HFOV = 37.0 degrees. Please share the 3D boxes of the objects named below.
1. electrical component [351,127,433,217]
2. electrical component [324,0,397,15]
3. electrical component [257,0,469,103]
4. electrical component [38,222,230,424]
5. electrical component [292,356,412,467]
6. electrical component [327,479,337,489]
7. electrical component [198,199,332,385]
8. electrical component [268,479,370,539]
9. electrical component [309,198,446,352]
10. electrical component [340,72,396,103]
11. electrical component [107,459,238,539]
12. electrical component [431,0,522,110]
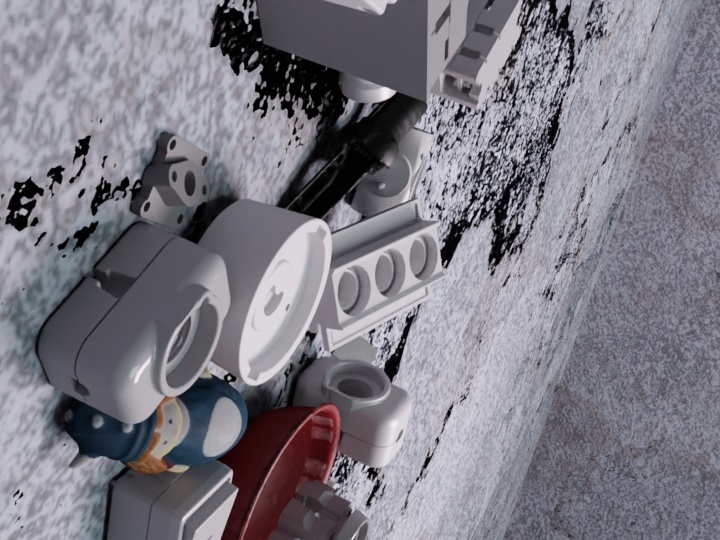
[{"bbox_3d":[0.023,-0.076,0.838,0.079,0.044,0.077,-45,155,-78],"label":"electrical component"},{"bbox_3d":[-0.041,-0.158,0.451,0.056,0.109,0.109,-72,162,5],"label":"electrical component"},{"bbox_3d":[0.001,-0.186,0.545,0.060,0.105,0.186,-58,160,-29],"label":"electrical component"},{"bbox_3d":[-0.111,0.028,0.558,0.095,0.059,0.053,-55,159,-33],"label":"electrical component"},{"bbox_3d":[-0.007,0.116,0.914,0.054,0.095,0.059,-42,150,-53],"label":"electrical component"},{"bbox_3d":[-0.057,0.206,0.944,0.066,0.055,0.048,-69,163,5],"label":"electrical component"},{"bbox_3d":[-0.070,0.009,0.654,0.108,0.060,0.108,-55,159,-34],"label":"electrical component"},{"bbox_3d":[-0.029,0.205,0.835,0.078,0.057,0.058,-45,152,-49],"label":"electrical component"},{"bbox_3d":[0.000,0.000,0.785,0.121,0.063,0.078,-25,113,-46],"label":"electrical component"},{"bbox_3d":[0.006,-0.142,0.727,0.040,0.040,0.046,-53,152,-39],"label":"electrical component"},{"bbox_3d":[-0.123,0.169,0.696,0.062,0.061,0.096,-40,148,-56],"label":"electrical component"},{"bbox_3d":[0.090,-0.187,0.892,0.089,0.056,0.050,-60,161,-21],"label":"electrical component"}]
